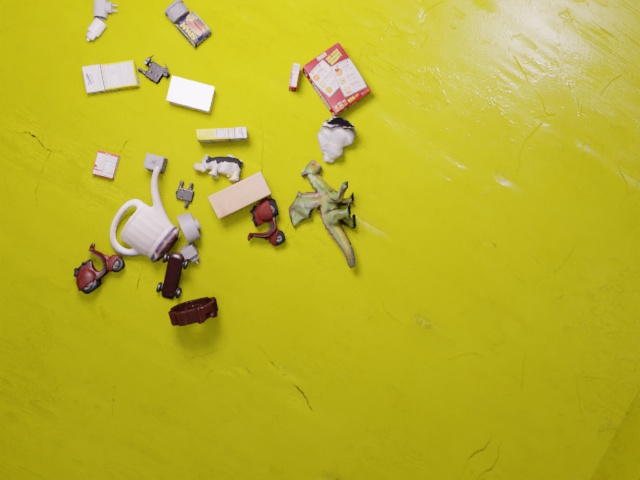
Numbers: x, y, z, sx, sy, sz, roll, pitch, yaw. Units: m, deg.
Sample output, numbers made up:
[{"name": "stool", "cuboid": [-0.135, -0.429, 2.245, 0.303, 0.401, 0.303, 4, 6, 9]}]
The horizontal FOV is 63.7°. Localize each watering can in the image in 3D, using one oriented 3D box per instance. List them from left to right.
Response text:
[{"name": "watering can", "cuboid": [-0.589, -0.068, 1.802, 0.224, 0.105, 0.345, 37, 103, -6]}]

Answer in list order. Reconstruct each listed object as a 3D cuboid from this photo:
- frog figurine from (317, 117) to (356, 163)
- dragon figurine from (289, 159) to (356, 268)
[{"name": "frog figurine", "cuboid": [0.059, -0.368, 1.904, 0.137, 0.125, 0.155, -5, 130, -15]}, {"name": "dragon figurine", "cuboid": [0.006, -0.096, 1.908, 0.242, 0.122, 0.410, -2, 90, 10]}]
